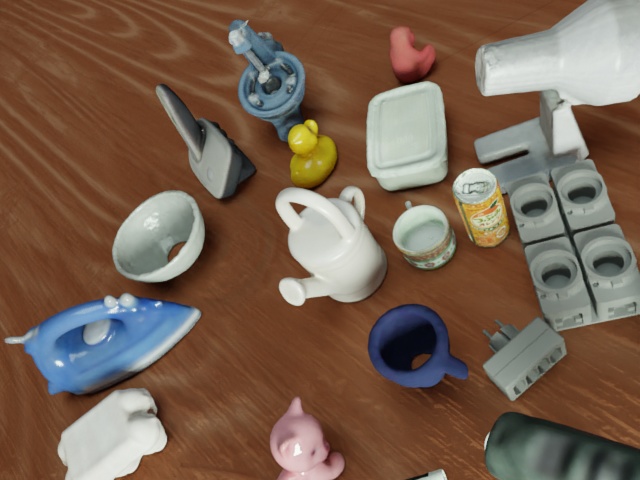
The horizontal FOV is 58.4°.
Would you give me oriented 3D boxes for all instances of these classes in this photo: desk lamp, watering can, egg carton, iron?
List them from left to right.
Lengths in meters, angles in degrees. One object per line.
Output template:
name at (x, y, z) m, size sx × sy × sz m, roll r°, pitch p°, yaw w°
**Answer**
iron at (-0.324, 0.131, 0.854) m, size 0.258 × 0.142 × 0.118 m, roll -26°, pitch 51°, yaw 10°
egg carton at (-0.286, 0.277, 0.787) m, size 0.150 × 0.070 × 0.107 m, roll -39°, pitch 50°, yaw 0°
watering can at (0.009, 0.003, 0.731) m, size 0.100 × 0.195 × 0.173 m, roll -8°, pitch 57°, yaw 23°
desk lamp at (0.278, -0.172, 0.692) m, size 0.203 × 0.214 × 0.118 m, roll -18°, pitch 53°, yaw 16°

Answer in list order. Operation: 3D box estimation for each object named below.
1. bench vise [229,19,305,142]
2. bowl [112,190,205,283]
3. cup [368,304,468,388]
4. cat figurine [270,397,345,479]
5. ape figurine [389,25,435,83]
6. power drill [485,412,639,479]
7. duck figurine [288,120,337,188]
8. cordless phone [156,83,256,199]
bench vise at (-0.104, -0.293, 0.963) m, size 0.121 × 0.220 × 0.207 m, roll -35°, pitch 50°, yaw 3°
bowl at (-0.250, 0.005, 0.941) m, size 0.167 × 0.075 × 0.167 m, roll -13°, pitch 55°, yaw 20°
cup at (0.122, 0.136, 0.651) m, size 0.117 × 0.095 × 0.092 m, roll 22°, pitch 72°, yaw 36°
cat figurine at (-0.030, 0.249, 0.642) m, size 0.067 × 0.118 × 0.128 m, roll 20°, pitch 71°, yaw 35°
ape figurine at (0.141, -0.309, 0.930) m, size 0.077 × 0.092 × 0.076 m, roll 32°, pitch 78°, yaw 38°
power drill at (0.255, 0.214, 0.458) m, size 0.228 × 0.209 × 0.076 m, roll 14°, pitch 67°, yaw 33°
duck figurine at (-0.023, -0.142, 0.911) m, size 0.077 × 0.086 × 0.104 m, roll 8°, pitch 64°, yaw 31°
cordless phone at (-0.204, -0.168, 0.957) m, size 0.094 × 0.186 × 0.147 m, roll -44°, pitch 51°, yaw -4°
